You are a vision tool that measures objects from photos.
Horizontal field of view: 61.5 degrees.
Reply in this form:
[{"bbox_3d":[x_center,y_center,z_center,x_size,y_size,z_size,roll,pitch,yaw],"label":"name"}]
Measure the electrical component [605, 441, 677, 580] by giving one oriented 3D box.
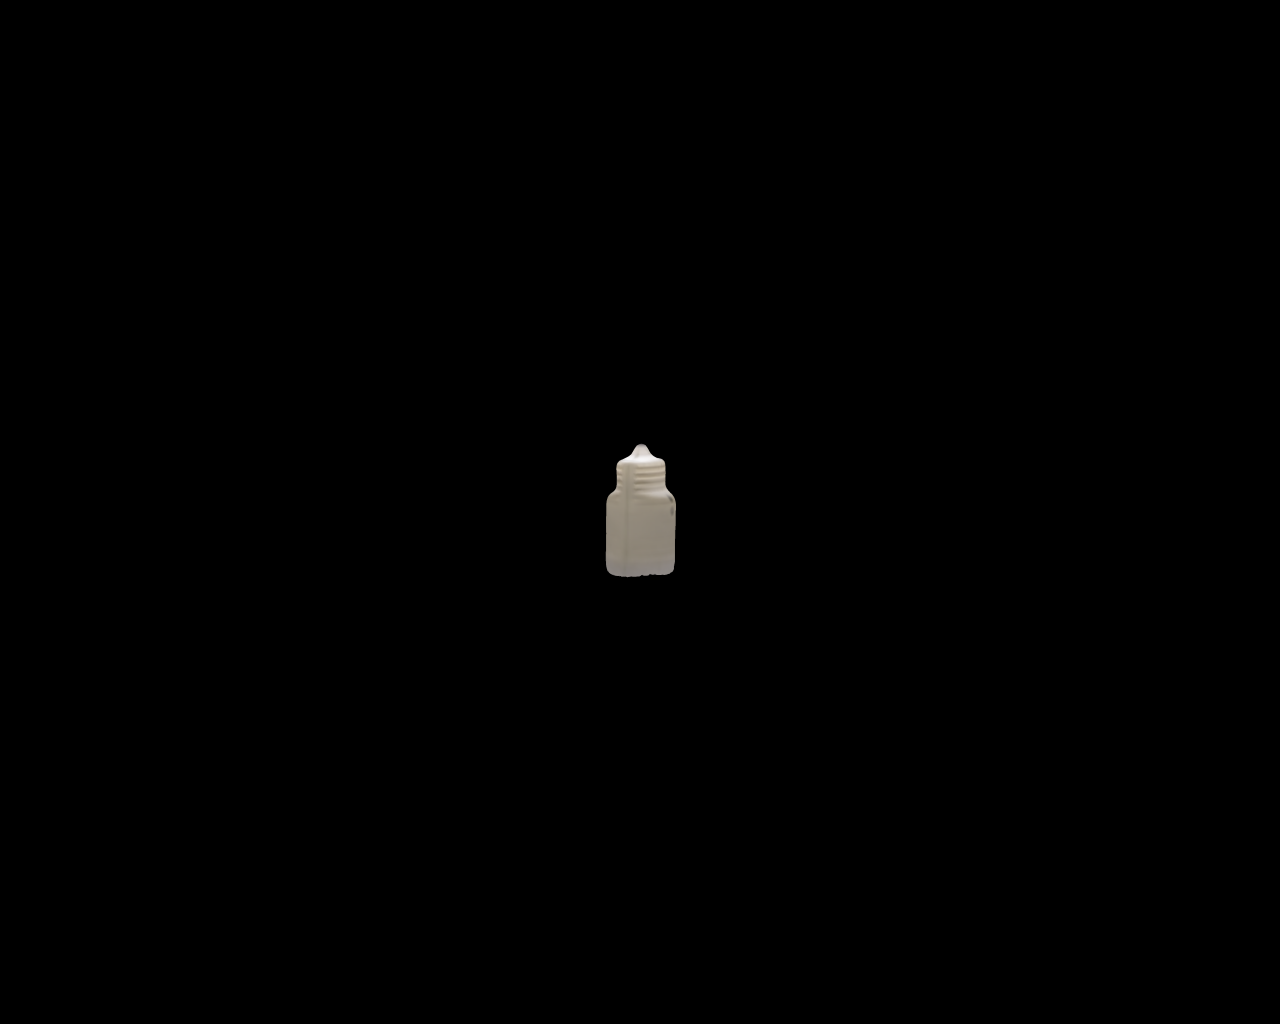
[{"bbox_3d":[0.001,-0.003,0.650,0.043,0.080,0.043,0,7,0],"label":"electrical component"}]
